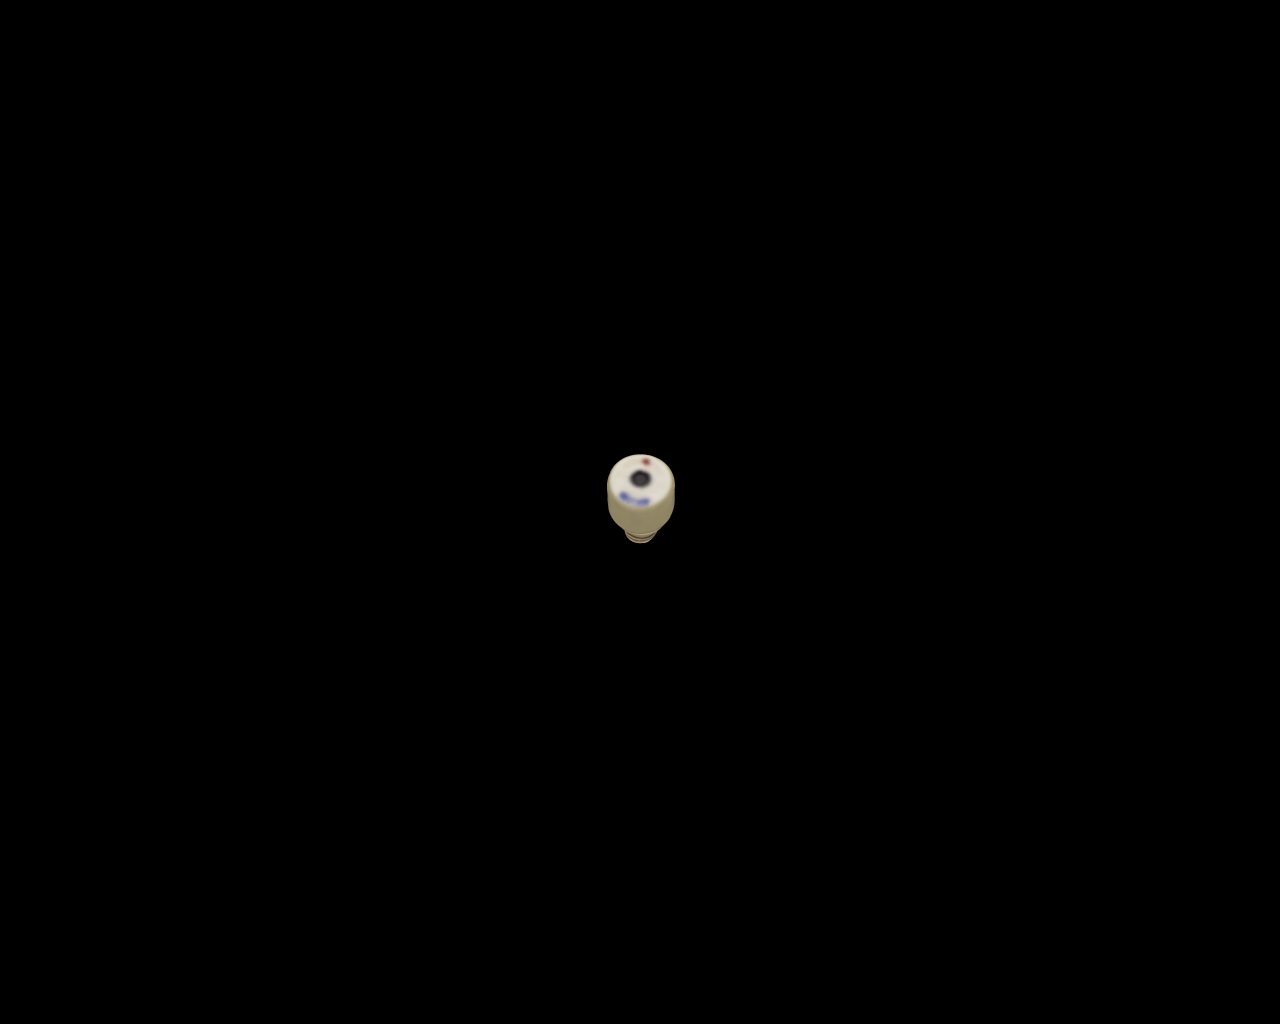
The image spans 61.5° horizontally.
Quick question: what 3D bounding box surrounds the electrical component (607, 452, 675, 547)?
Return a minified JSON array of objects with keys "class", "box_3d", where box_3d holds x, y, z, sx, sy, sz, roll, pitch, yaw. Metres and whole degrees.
[{"class":"electrical component","box_3d":[0.001,-0.003,0.650,0.040,0.040,0.078,0,-30,0]}]
